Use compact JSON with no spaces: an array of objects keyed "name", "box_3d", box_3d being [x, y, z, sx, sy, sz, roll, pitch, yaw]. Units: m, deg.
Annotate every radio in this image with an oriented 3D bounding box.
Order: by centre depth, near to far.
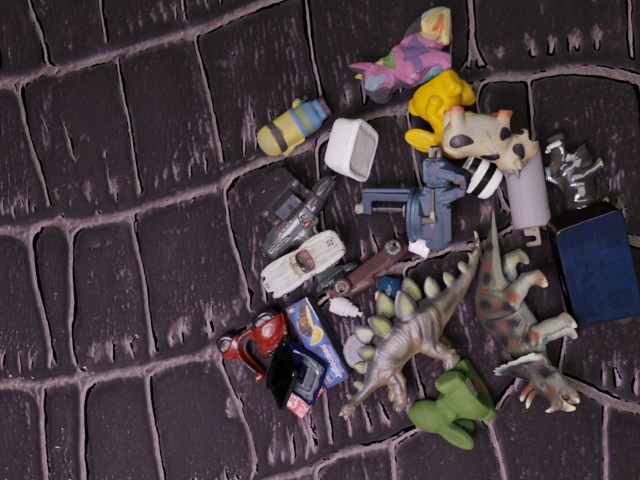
[{"name":"radio","box_3d":[0.544,0.052,1.069,0.131,0.073,0.229,-17,104,12]}]

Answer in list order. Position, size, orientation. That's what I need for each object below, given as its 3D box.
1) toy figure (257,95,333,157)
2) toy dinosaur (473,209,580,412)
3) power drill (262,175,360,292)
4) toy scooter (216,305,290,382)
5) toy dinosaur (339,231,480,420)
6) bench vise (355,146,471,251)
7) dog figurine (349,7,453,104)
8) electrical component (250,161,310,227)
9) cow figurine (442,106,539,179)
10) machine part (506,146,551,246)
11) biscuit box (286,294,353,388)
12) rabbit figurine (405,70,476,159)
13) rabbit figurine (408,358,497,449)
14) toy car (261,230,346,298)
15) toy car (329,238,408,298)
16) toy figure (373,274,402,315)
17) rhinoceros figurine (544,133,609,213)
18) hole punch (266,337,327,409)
[{"name":"toy figure","box_3d":[-0.060,-0.260,1.211,0.180,0.089,0.082,-30,76,11]},{"name":"toy dinosaur","box_3d":[0.396,0.153,1.113,0.192,0.131,0.405,-33,78,8]},{"name":"power drill","box_3d":[-0.002,-0.004,1.203,0.232,0.086,0.207,-39,87,10]},{"name":"toy scooter","box_3d":[-0.138,0.244,1.229,0.184,0.075,0.135,-34,83,12]},{"name":"toy dinosaur","box_3d":[0.200,0.186,1.119,0.471,0.105,0.198,-43,100,-10]},{"name":"bench vise","box_3d":[0.187,-0.086,1.122,0.241,0.129,0.223,2,121,23]},{"name":"dog figurine","box_3d":[0.176,-0.395,1.161,0.219,0.108,0.191,-2,90,13]},{"name":"electrical component","box_3d":[-0.088,-0.099,1.195,0.115,0.058,0.134,-49,37,7]},{"name":"cow figurine","box_3d":[0.334,-0.188,1.049,0.195,0.085,0.127,5,98,-7]},{"name":"machine part","box_3d":[0.432,-0.108,1.122,0.079,0.079,0.243,-9,87,11]},{"name":"biscuit box","box_3d":[-0.001,0.226,1.208,0.059,0.063,0.202,-30,84,10]},{"name":"rabbit figurine","box_3d":[0.259,-0.244,1.129,0.162,0.122,0.173,-26,78,19]},{"name":"rabbit figurine","box_3d":[0.276,0.357,1.147,0.170,0.121,0.159,-39,90,26]},{"name":"toy car","box_3d":[-0.038,0.051,1.149,0.202,0.056,0.073,-33,81,13]},{"name":"toy car","box_3d":[0.108,0.068,1.169,0.202,0.089,0.053,-38,82,2]},{"name":"toy figure","box_3d":[0.149,0.155,1.183,0.064,0.058,0.154,9,92,6]},{"name":"rhinoceros figurine","box_3d":[0.525,-0.131,1.112,0.112,0.073,0.190,-17,88,21]},{"name":"hole punch","box_3d":[-0.054,0.292,1.172,0.092,0.116,0.142,3,116,-29]}]
